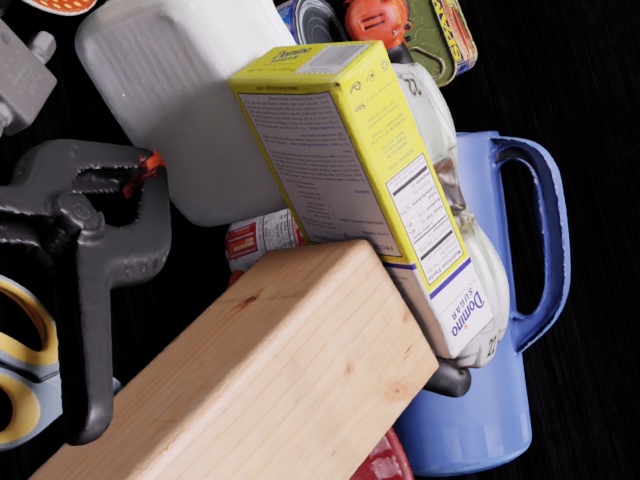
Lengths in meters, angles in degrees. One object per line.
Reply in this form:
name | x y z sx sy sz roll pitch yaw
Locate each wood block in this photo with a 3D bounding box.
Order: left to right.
wood block | -0.042 0.096 0.547 0.205 0.091 0.090 -45 114 -35

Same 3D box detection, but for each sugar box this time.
sugar box | 0.024 -0.021 0.587 0.048 0.094 0.176 -42 121 -27

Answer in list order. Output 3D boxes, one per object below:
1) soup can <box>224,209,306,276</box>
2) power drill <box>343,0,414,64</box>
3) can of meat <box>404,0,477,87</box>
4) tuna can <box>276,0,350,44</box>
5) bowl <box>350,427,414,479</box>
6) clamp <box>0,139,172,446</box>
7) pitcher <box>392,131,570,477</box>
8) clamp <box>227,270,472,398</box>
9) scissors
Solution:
soup can | -0.005 0.001 0.705 0.068 0.102 0.068 33 48 -46
power drill | 0.073 -0.132 0.925 0.184 0.057 0.187 -64 132 -72
can of meat | 0.106 -0.200 1.035 0.083 0.058 0.102 -34 103 -61
tuna can | -0.008 -0.151 0.849 0.086 0.034 0.086 33 48 -46
bowl | 0.002 0.175 0.669 0.161 0.055 0.162 33 48 -46
clamp | -0.125 0.006 0.543 0.164 0.036 0.209 47 28 3
pitcher | 0.094 0.042 0.784 0.144 0.149 0.243 -11 92 -21
clamp | 0.001 0.074 0.703 0.171 0.120 0.039 30 50 -20
scissors | -0.123 0.093 0.553 0.201 0.016 0.096 47 40 -34
